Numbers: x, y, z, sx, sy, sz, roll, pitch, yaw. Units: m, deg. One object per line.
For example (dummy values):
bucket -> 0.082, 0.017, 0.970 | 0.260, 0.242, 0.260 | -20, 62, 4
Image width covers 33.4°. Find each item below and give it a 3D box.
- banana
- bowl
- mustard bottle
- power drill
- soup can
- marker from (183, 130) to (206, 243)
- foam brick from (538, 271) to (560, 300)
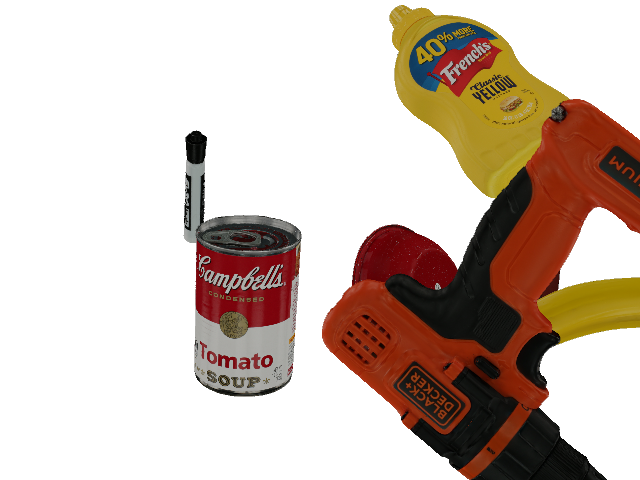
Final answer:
banana -> 0.227, 0.055, 0.776 | 0.197, 0.037, 0.069 | 2, 35, -3
bowl -> 0.109, 0.058, 1.185 | 0.055, 0.162, 0.161 | -12, -9, 44
mustard bottle -> 0.114, -0.123, 0.835 | 0.096, 0.192, 0.058 | -29, -32, -13
power drill -> 0.119, 0.040, 0.530 | 0.184, 0.188, 0.057 | 39, 12, 5
soup can -> -0.049, 0.042, 0.698 | 0.068, 0.102, 0.068 | 3, 20, -1
marker -> -0.114, -0.048, 0.971 | 0.020, 0.121, 0.020 | 4, 41, -4
foam brick -> 0.188, 0.053, 0.989 | 0.053, 0.078, 0.051 | 9, 14, 29
